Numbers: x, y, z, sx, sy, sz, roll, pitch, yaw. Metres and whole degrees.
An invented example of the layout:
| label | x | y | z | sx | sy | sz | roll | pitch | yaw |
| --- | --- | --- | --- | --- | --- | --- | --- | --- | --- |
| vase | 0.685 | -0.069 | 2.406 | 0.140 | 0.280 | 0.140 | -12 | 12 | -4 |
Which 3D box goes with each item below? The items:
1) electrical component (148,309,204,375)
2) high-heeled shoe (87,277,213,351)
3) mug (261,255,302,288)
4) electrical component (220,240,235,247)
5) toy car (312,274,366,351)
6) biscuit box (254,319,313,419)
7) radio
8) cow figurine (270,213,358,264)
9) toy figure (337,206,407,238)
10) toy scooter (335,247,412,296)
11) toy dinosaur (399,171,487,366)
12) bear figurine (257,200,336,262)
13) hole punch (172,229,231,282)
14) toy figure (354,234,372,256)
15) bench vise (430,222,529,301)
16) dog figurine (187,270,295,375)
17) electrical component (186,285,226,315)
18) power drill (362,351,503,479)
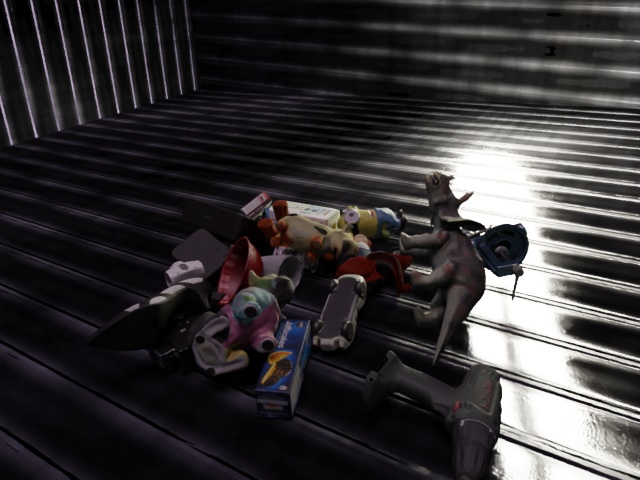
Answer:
| label | x | y | z | sx | sy | sz | roll | pitch | yaw |
| --- | --- | --- | --- | --- | --- | --- | --- | --- | --- |
| electrical component | -0.256 | 0.195 | 1.027 | 0.134 | 0.058 | 0.115 | -24 | 31 | -36 |
| high-heeled shoe | -0.319 | 0.128 | 1.022 | 0.249 | 0.086 | 0.145 | -13 | 23 | -26 |
| mug | -0.100 | 0.070 | 1.242 | 0.107 | 0.080 | 0.109 | 7 | 4 | 36 |
| electrical component | -0.206 | 0.029 | 1.352 | 0.102 | 0.078 | 0.045 | 11 | 53 | 39 |
| toy car | 0.042 | 0.143 | 1.072 | 0.074 | 0.056 | 0.202 | 0 | 38 | 21 |
| biscuit box | -0.060 | 0.219 | 0.945 | 0.063 | 0.059 | 0.203 | 1 | 26 | 9 |
| radio | -0.248 | -0.041 | 1.425 | 0.230 | 0.073 | 0.131 | 20 | -4 | 38 |
| cow figurine | -0.003 | -0.004 | 1.258 | 0.195 | 0.085 | 0.127 | 22 | 35 | 13 |
| toy figure | 0.136 | -0.041 | 1.430 | 0.180 | 0.089 | 0.082 | 0 | 10 | -12 |
| toy scooter | 0.131 | 0.080 | 1.191 | 0.184 | 0.075 | 0.135 | -13 | 40 | -12 |
| toy dinosaur | 0.269 | 0.056 | 1.089 | 0.192 | 0.131 | 0.405 | -10 | 58 | 4 |
| bear figurine | -0.040 | -0.017 | 1.356 | 0.196 | 0.131 | 0.120 | 6 | 43 | 31 |
| hole punch | -0.281 | 0.055 | 1.288 | 0.116 | 0.092 | 0.142 | 37 | 53 | 15 |
| toy figure | 0.100 | 0.024 | 1.330 | 0.064 | 0.058 | 0.154 | 38 | 22 | -14 |
| bench vise | 0.379 | 0.030 | 1.212 | 0.224 | 0.128 | 0.241 | -7 | 22 | -1 |
| dog figurine | -0.139 | 0.136 | 0.997 | 0.192 | 0.108 | 0.219 | -27 | 15 | 7 |
| electrical component | -0.260 | 0.131 | 1.166 | 0.119 | 0.047 | 0.075 | 4 | 27 | 16 |
| power drill | 0.172 | 0.253 | 0.823 | 0.208 | 0.085 | 0.232 | 8 | 27 | 31 |
